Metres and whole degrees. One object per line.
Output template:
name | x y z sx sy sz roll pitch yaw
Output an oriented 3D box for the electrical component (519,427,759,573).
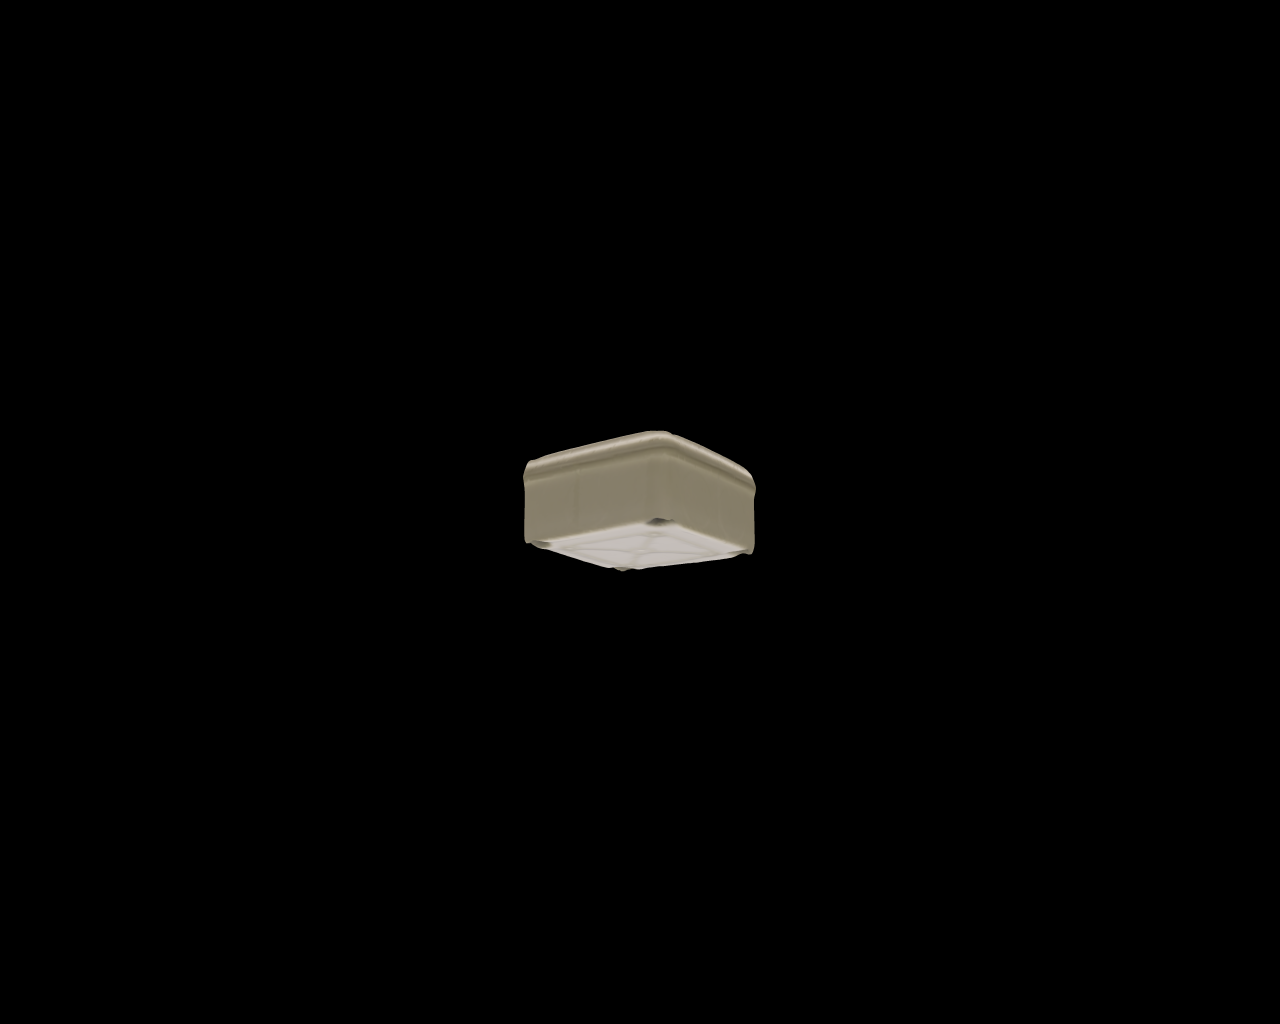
electrical component | 0.001 -0.003 0.650 0.108 0.056 0.108 -10 -18 33
